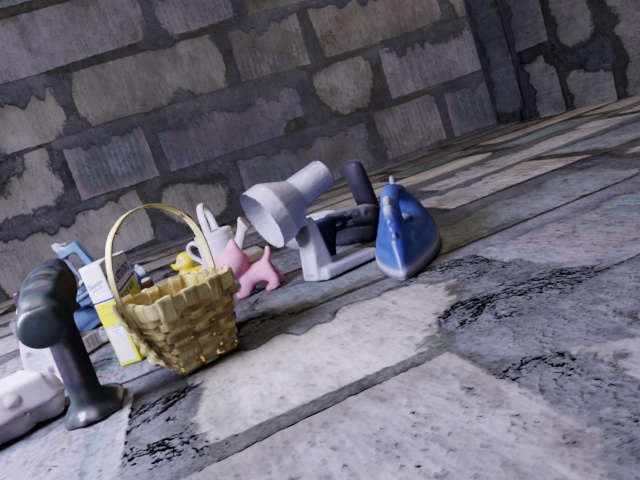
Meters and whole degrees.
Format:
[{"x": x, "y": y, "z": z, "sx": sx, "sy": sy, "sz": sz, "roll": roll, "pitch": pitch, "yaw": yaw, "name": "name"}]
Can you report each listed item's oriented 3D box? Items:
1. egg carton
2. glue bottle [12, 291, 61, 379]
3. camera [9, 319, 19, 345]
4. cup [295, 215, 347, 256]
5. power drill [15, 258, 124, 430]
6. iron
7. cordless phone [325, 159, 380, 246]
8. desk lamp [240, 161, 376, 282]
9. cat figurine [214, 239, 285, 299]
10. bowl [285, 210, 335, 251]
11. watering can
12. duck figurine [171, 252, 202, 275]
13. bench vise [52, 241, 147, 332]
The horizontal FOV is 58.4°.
[{"x": -0.432, "y": 0.234, "z": 0.787, "sx": 0.107, "sy": 0.069, "sz": 0.151, "roll": -9, "pitch": 13, "yaw": 45, "name": "egg carton"}, {"x": -0.459, "y": 0.164, "z": 0.931, "sx": 0.078, "sy": 0.173, "sz": 0.037, "roll": -15, "pitch": 10, "yaw": 20, "name": "glue bottle"}, {"x": -0.681, "y": 0.192, "z": 1.444, "sx": 0.136, "sy": 0.101, "sz": 0.143, "roll": -17, "pitch": 9, "yaw": 10, "name": "camera"}, {"x": 0.011, "y": 0.004, "z": 1.184, "sx": 0.118, "sy": 0.095, "sz": 0.091, "roll": -21, "pitch": 9, "yaw": -14, "name": "cup"}, {"x": -0.335, "y": 0.132, "z": 0.761, "sx": 0.076, "sy": 0.208, "sz": 0.229, "roll": -21, "pitch": 9, "yaw": -15, "name": "power drill"}, {"x": 0.137, "y": -0.032, "z": 0.998, "sx": 0.118, "sy": 0.141, "sz": 0.258, "roll": -16, "pitch": 9, "yaw": 14, "name": "iron"}, {"x": 0.072, "y": -0.088, "z": 1.323, "sx": 0.147, "sy": 0.185, "sz": 0.094, "roll": -12, "pitch": 11, "yaw": 34, "name": "cordless phone"}, {"x": -0.024, "y": -0.030, "z": 1.081, "sx": 0.204, "sy": 0.213, "sz": 0.117, "roll": -23, "pitch": 10, "yaw": -25, "name": "desk lamp"}, {"x": -0.150, "y": 0.052, "z": 1.150, "sx": 0.127, "sy": 0.118, "sz": 0.067, "roll": -17, "pitch": 9, "yaw": 7, "name": "cat figurine"}, {"x": -0.026, "y": -0.016, "z": 1.445, "sx": 0.167, "sy": 0.075, "sz": 0.167, "roll": -18, "pitch": 9, "yaw": 3, "name": "bowl"}, {"x": -0.266, "y": -0.007, "z": 1.492, "sx": 0.173, "sy": 0.194, "sz": 0.100, "roll": -21, "pitch": 10, "yaw": -14, "name": "watering can"}, {"x": -0.346, "y": 0.072, "z": 1.530, "sx": 0.105, "sy": 0.086, "sz": 0.077, "roll": -22, "pitch": 10, "yaw": -17, "name": "duck figurine"}, {"x": -0.532, "y": 0.091, "z": 1.364, "sx": 0.121, "sy": 0.220, "sz": 0.208, "roll": -10, "pitch": 13, "yaw": 44, "name": "bench vise"}]
